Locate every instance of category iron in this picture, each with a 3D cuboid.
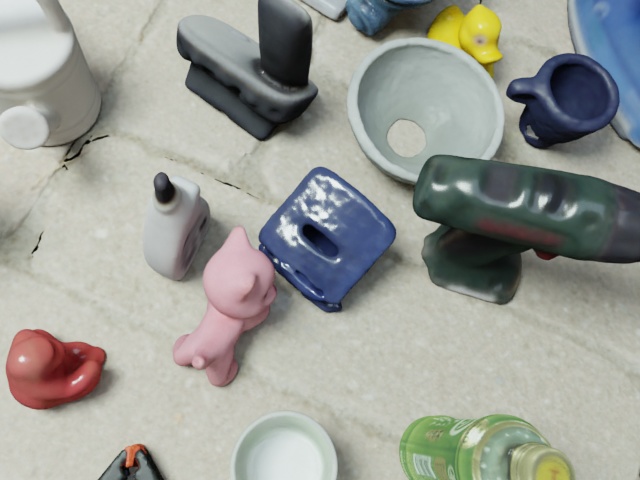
[{"bbox_3d":[0.388,-0.226,0.653,0.119,0.141,0.258,-24,79,-15],"label":"iron"}]

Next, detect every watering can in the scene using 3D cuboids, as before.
[{"bbox_3d":[-0.259,-0.162,0.499,0.101,0.194,0.173,-33,81,-17],"label":"watering can"}]

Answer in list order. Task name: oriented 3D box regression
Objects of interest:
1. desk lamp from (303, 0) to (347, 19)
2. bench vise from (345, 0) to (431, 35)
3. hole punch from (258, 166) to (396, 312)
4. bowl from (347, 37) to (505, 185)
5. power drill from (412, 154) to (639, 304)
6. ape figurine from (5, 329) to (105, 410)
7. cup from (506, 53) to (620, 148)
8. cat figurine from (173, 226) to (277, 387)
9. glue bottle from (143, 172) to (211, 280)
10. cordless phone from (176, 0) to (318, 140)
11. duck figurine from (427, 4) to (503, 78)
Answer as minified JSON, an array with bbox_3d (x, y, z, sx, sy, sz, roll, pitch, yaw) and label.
[{"bbox_3d":[-0.022,-0.379,0.593,0.203,0.213,0.118,33,71,2],"label":"desk lamp"},{"bbox_3d":[0.117,-0.343,0.602,0.121,0.219,0.207,30,71,1],"label":"bench vise"},{"bbox_3d":[0.005,0.002,0.547,0.108,0.091,0.101,40,72,4],"label":"hole punch"},{"bbox_3d":[0.104,-0.125,0.611,0.167,0.074,0.167,3,73,-8],"label":"bowl"},{"bbox_3d":[0.184,-0.003,0.517,0.229,0.208,0.076,16,71,-4],"label":"power drill"},{"bbox_3d":[-0.229,0.104,0.478,0.076,0.092,0.078,-40,83,-18],"label":"ape figurine"},{"bbox_3d":[0.248,-0.143,0.629,0.118,0.095,0.092,4,73,-8],"label":"cup"},{"bbox_3d":[-0.080,0.059,0.502,0.067,0.117,0.128,26,71,-1],"label":"cat figurine"},{"bbox_3d":[-0.125,-0.020,0.489,0.037,0.173,0.078,25,71,-1],"label":"glue bottle"},{"bbox_3d":[-0.067,-0.193,0.545,0.147,0.185,0.094,32,71,1],"label":"cordless phone"},{"bbox_3d":[0.170,-0.229,0.647,0.077,0.086,0.104,-20,78,-14],"label":"duck figurine"}]
